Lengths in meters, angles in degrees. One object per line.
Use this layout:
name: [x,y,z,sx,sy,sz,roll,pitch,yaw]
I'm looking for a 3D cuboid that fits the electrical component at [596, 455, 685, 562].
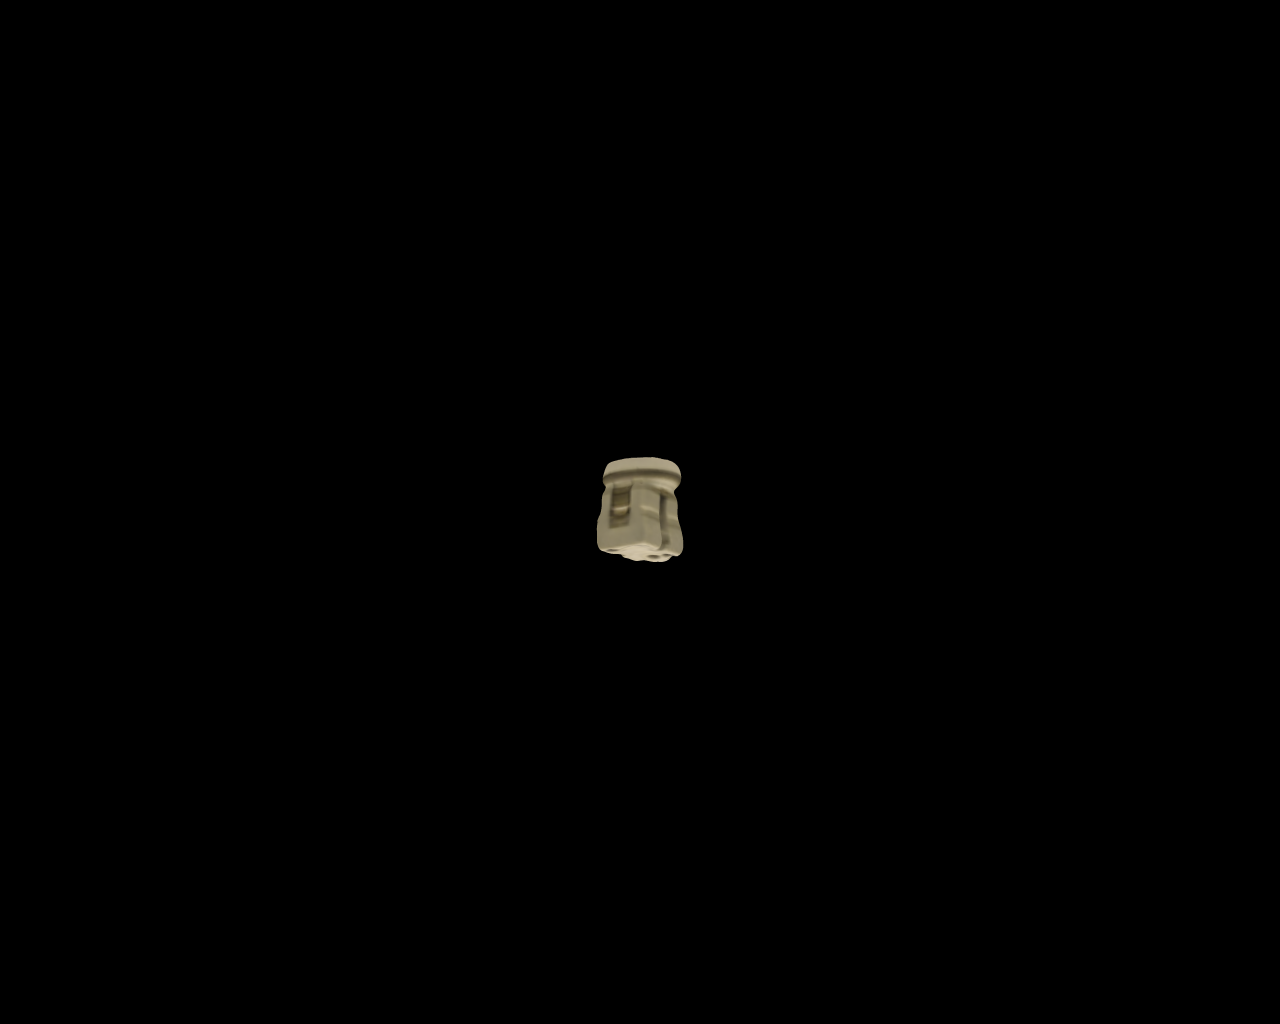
electrical component: [0.001,-0.003,0.650,0.048,0.055,0.066,-8,-16,31]
